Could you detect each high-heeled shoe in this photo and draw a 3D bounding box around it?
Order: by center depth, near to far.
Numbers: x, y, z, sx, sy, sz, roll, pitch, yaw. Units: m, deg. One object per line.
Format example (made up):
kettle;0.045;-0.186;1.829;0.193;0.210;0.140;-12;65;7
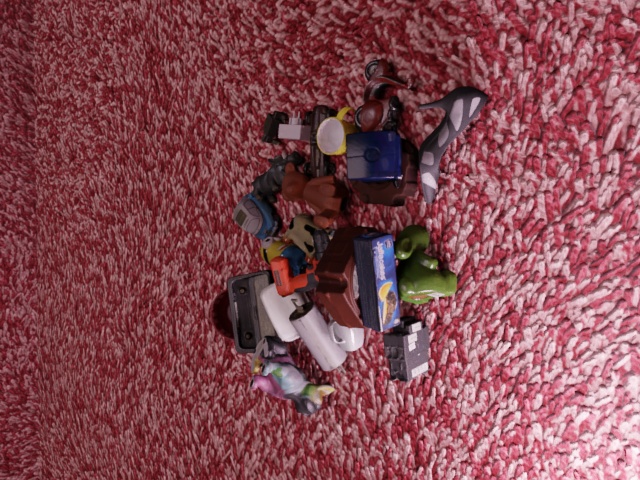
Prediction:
high-heeled shoe;0.285;-0.200;1.153;0.145;0.086;0.248;-1;112;12

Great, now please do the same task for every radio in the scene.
radio;-0.187;0.206;1.542;0.131;0.073;0.229;-8;86;7

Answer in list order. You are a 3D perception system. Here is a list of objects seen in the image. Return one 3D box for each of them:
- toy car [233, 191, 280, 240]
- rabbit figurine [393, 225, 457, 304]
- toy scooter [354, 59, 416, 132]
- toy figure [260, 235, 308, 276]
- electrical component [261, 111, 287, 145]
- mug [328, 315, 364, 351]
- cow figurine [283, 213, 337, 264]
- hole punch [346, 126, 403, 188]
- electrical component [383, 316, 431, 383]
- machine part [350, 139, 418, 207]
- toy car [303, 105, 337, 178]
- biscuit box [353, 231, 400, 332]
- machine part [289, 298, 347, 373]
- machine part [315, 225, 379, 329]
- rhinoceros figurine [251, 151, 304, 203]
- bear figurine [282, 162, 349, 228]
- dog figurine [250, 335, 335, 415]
toy car;-0.196;-0.066;1.552;0.162;0.103;0.109;53;125;28
rabbit figurine;0.201;0.046;1.187;0.121;0.159;0.170;-31;57;49
toy scooter;0.154;-0.326;1.241;0.135;0.075;0.183;15;98;40
toy figure;-0.095;0.051;1.483;0.180;0.082;0.089;30;112;34
electrical component;-0.129;-0.316;1.518;0.102;0.045;0.078;-70;24;17
mug;0.066;0.224;1.337;0.081;0.109;0.107;-7;102;37
cow figurine;-0.003;-0.004;1.398;0.195;0.085;0.127;39;123;34
hole punch;0.119;-0.186;1.200;0.116;0.092;0.142;-3;86;36
electrical component;0.197;0.240;1.208;0.058;0.115;0.134;-5;89;38
machine part;0.152;-0.161;1.264;0.180;0.056;0.179;2;93;41
toy car;-0.004;-0.250;1.402;0.089;0.053;0.202;8;97;39
biscuit box;0.120;0.085;1.127;0.063;0.059;0.202;10;111;54
machine part;-0.005;0.246;1.369;0.079;0.079;0.243;-21;109;41
machine part;0.087;0.083;1.218;0.087;0.201;0.201;2;139;35
rhinoceros figurine;-0.116;-0.177;1.499;0.190;0.073;0.112;-31;61;41
bear figurine;-0.030;-0.121;1.365;0.196;0.132;0.120;22;112;20
dog figurine;-0.072;0.367;1.437;0.108;0.219;0.192;-53;22;27
